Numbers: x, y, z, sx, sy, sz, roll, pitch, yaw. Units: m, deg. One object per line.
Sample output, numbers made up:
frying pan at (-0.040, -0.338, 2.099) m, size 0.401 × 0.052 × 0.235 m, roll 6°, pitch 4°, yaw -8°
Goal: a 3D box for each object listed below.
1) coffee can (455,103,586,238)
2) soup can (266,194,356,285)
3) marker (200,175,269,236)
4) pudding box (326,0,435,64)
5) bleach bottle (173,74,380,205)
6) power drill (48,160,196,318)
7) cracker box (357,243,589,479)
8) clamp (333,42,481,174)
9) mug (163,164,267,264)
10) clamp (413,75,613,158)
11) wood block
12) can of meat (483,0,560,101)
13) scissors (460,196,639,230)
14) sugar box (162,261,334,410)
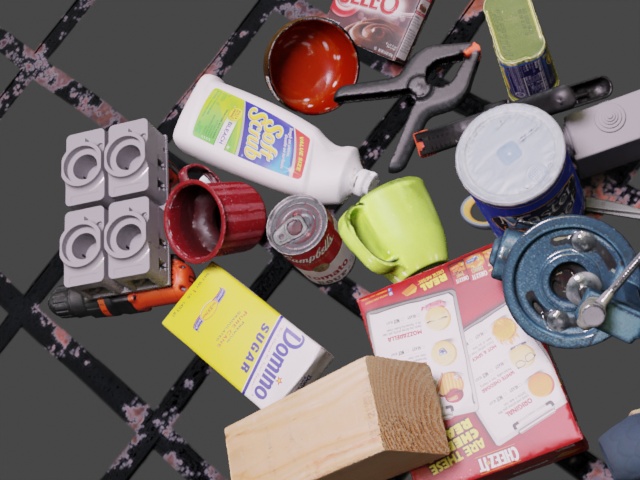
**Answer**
coffee can at (0.199, -0.057, 1.044) m, size 0.103 × 0.140 × 0.103 m, roll -8°, pitch 68°, yaw 19°
soup can at (-0.008, 0.001, 1.143) m, size 0.069 × 0.102 × 0.068 m, roll -8°, pitch 66°, yaw 18°
marker at (-0.096, -0.040, 1.243) m, size 0.121 × 0.020 × 0.020 m, roll 35°, pitch 85°, yaw 29°
pudding box at (0.068, -0.265, 1.245) m, size 0.114 × 0.039 × 0.090 m, roll 28°, pitch 101°, yaw 27°
bleach bottle at (-0.043, -0.108, 1.227) m, size 0.251 × 0.068 × 0.102 m, roll 22°, pitch 79°, yaw 25°
power drill at (-0.234, -0.001, 1.262) m, size 0.184 × 0.057 × 0.187 m, roll -9°, pitch 69°, yaw 14°
cracker box at (0.147, 0.130, 1.048) m, size 0.164 × 0.072 × 0.214 m, roll -23°, pitch 63°, yaw 13°
clamp at (0.102, -0.170, 1.201) m, size 0.171 × 0.039 × 0.120 m, roll -44°, pitch 81°, yaw -4°
mug at (-0.119, -0.033, 1.196) m, size 0.093 × 0.081 × 0.117 m, roll -39°, pitch 72°, yaw 34°
clamp at (0.190, -0.127, 1.106) m, size 0.210 × 0.164 × 0.036 m, roll -16°, pitch 92°, yaw 23°
wood block at (0.011, 0.190, 1.017) m, size 0.206 × 0.090 × 0.090 m, roll -32°, pitch 58°, yaw 39°
can of meat at (0.216, -0.212, 1.153) m, size 0.057 × 0.084 × 0.102 m, roll -18°, pitch 63°, yaw 13°
scissors at (0.232, -0.030, 1.111) m, size 0.202 × 0.016 × 0.096 m, roll 30°, pitch 84°, yaw 29°
sugar box at (-0.080, 0.109, 1.161) m, size 0.176 × 0.048 × 0.093 m, roll 35°, pitch 85°, yaw 30°
